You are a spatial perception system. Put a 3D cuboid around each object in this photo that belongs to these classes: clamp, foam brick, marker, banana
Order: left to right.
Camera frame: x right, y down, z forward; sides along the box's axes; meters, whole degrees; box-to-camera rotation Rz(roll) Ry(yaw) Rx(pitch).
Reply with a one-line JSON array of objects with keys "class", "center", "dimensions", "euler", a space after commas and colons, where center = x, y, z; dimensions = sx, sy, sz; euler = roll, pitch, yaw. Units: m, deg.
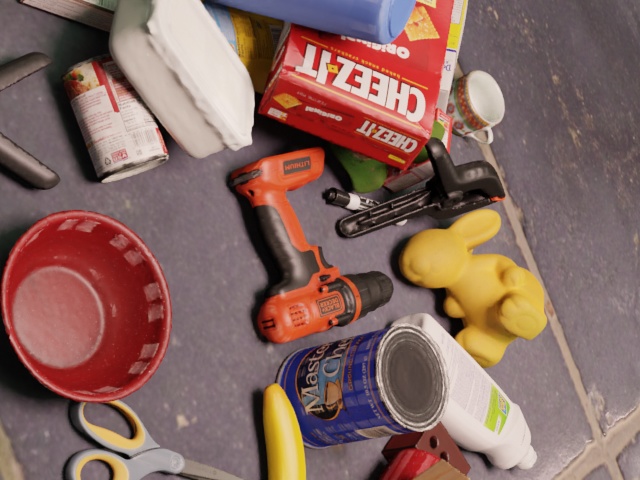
[{"class": "clamp", "center": [-0.289, -0.114, 0.877], "dimensions": [0.171, 0.039, 0.120], "euler": [14, 65, -42]}, {"class": "banana", "center": [-0.039, 0.235, 0.995], "dimensions": [0.069, 0.037, 0.197], "euler": [48, 41, -49]}, {"class": "marker", "center": [0.052, -0.038, 1.205], "dimensions": [0.120, 0.020, 0.020], "euler": [15, 65, -41]}, {"class": "foam brick", "center": [0.114, 0.237, 1.145], "dimensions": [0.078, 0.051, 0.052], "euler": [56, 45, -15]}, {"class": "clamp", "center": [0.139, -0.060, 1.181], "dimensions": [0.209, 0.165, 0.036], "euler": [-6, 62, -38]}]

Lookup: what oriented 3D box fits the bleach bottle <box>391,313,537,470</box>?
[{"class": "bleach bottle", "center": [0.164, 0.192, 1.205], "dimensions": [0.250, 0.068, 0.102], "euler": [44, 50, -28]}]

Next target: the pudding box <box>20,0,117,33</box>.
[{"class": "pudding box", "center": [-0.221, -0.250, 0.994], "dimensions": [0.113, 0.039, 0.090], "euler": [13, 67, -39]}]

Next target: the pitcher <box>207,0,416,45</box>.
[{"class": "pitcher", "center": [-0.034, -0.263, 0.986], "dimensions": [0.145, 0.243, 0.149], "euler": [84, 29, -61]}]

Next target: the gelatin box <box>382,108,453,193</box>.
[{"class": "gelatin box", "center": [0.110, -0.103, 1.236], "dimensions": [0.030, 0.089, 0.073], "euler": [29, 56, -31]}]

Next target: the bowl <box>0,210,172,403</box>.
[{"class": "bowl", "center": [-0.203, 0.059, 0.887], "dimensions": [0.161, 0.055, 0.162], "euler": [18, 64, -40]}]

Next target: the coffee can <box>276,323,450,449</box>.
[{"class": "coffee can", "center": [0.040, 0.144, 1.039], "dimensions": [0.102, 0.141, 0.103], "euler": [18, 64, -40]}]

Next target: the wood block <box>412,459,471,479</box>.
[{"class": "wood block", "center": [0.064, 0.303, 0.969], "dimensions": [0.206, 0.090, 0.091], "euler": [-32, 101, -10]}]

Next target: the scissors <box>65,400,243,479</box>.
[{"class": "scissors", "center": [-0.141, 0.207, 0.925], "dimensions": [0.201, 0.016, 0.096], "euler": [42, 51, -27]}]

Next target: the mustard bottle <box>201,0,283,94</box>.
[{"class": "mustard bottle", "center": [-0.103, -0.199, 1.079], "dimensions": [0.191, 0.058, 0.096], "euler": [-3, 79, -46]}]

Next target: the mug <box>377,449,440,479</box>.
[{"class": "mug", "center": [0.093, 0.278, 1.091], "dimensions": [0.081, 0.093, 0.117], "euler": [-48, 141, -48]}]

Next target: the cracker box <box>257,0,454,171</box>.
[{"class": "cracker box", "center": [0.043, -0.197, 1.088], "dimensions": [0.164, 0.072, 0.213], "euler": [20, 56, -11]}]

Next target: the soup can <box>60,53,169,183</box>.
[{"class": "soup can", "center": [-0.184, -0.110, 0.960], "dimensions": [0.068, 0.069, 0.102], "euler": [-20, 91, -47]}]

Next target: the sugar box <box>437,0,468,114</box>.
[{"class": "sugar box", "center": [0.147, -0.225, 1.316], "dimensions": [0.048, 0.093, 0.176], "euler": [13, 59, 6]}]

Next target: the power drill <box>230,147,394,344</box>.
[{"class": "power drill", "center": [-0.007, 0.001, 1.103], "dimensions": [0.184, 0.057, 0.187], "euler": [-15, 86, -47]}]
